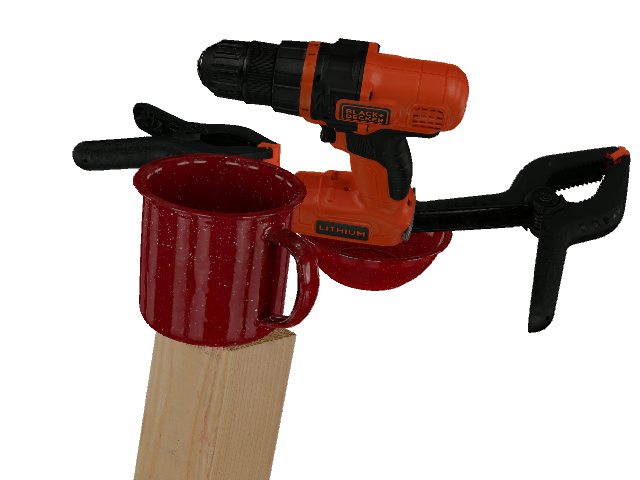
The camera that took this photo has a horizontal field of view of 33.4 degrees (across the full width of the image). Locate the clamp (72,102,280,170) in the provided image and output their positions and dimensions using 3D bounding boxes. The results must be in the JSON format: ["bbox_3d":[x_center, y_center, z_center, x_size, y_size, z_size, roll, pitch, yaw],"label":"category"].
[{"bbox_3d":[-0.121,-0.077,0.907,0.172,0.039,0.120,13,36,26],"label":"clamp"}]

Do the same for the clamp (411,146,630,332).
[{"bbox_3d":[0.183,-0.014,0.857,0.209,0.036,0.165,-25,48,-21],"label":"clamp"}]

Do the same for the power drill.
[{"bbox_3d":[0.007,-0.071,0.778,0.184,0.057,0.188,9,-30,5],"label":"power drill"}]

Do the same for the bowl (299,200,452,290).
[{"bbox_3d":[0.049,0.005,1.076,0.162,0.055,0.162,5,27,-3],"label":"bowl"}]

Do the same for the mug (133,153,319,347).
[{"bbox_3d":[-0.048,0.009,0.581,0.117,0.081,0.093,22,27,32],"label":"mug"}]

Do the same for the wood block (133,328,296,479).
[{"bbox_3d":[-0.098,0.170,0.947,0.090,0.206,0.090,21,18,33],"label":"wood block"}]
